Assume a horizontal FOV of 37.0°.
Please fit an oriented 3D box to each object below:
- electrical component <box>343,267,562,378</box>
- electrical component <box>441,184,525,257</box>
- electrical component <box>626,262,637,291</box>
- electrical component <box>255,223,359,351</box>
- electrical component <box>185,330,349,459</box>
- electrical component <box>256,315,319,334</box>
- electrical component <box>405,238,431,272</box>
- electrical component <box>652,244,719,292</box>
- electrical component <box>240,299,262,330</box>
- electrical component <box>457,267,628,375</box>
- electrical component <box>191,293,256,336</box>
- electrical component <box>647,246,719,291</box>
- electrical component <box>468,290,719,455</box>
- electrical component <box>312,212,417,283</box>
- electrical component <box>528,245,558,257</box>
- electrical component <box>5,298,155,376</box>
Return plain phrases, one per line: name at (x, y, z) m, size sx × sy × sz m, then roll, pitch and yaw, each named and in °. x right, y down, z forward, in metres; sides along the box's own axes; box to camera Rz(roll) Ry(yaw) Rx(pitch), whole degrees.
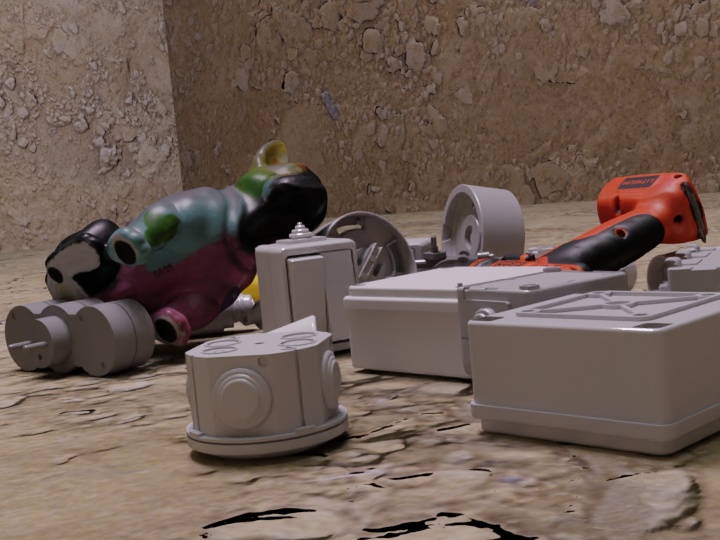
electrical component at (0.064, 0.032, 0.704) m, size 0.109 × 0.056 × 0.109 m, roll -10°, pitch 7°, yaw -44°
electrical component at (0.131, -0.033, 1.102) m, size 0.060 × 0.108 × 0.108 m, roll -1°, pitch 3°, yaw -18°
electrical component at (0.196, 0.007, 0.918) m, size 0.081 × 0.043 × 0.043 m, roll -10°, pitch 7°, yaw -43°
electrical component at (-0.036, 0.013, 0.792) m, size 0.062 × 0.096 × 0.061 m, roll -8°, pitch 6°, yaw -25°
electrical component at (-0.047, 0.061, 0.532) m, size 0.080 × 0.051 × 0.080 m, roll -5°, pitch 5°, yaw 0°
electrical component at (-0.056, 0.055, 0.665) m, size 0.065 × 0.044 × 0.044 m, roll -10°, pitch 5°, yaw -1°
electrical component at (0.034, 0.005, 1.005) m, size 0.096 × 0.061 × 0.061 m, roll -4°, pitch 6°, yaw 17°
electrical component at (0.218, 0.019, 0.653) m, size 0.079 × 0.063 × 0.121 m, roll -3°, pitch 6°, yaw 25°
electrical component at (-0.076, 0.036, 0.922) m, size 0.035 × 0.035 × 0.061 m, roll -1°, pitch 9°, yaw 42°
electrical component at (0.101, 0.034, 0.613) m, size 0.096 × 0.061 × 0.062 m, roll -9°, pitch 6°, yaw -35°
electrical component at (-0.123, 0.035, 0.948) m, size 0.078 × 0.040 × 0.040 m, roll -5°, pitch 5°, yaw -5°
electrical component at (0.267, 0.004, 0.874) m, size 0.077 × 0.043 × 0.079 m, roll -7°, pitch 5°, yaw -19°
electrical component at (0.126, 0.043, 0.515) m, size 0.109 × 0.056 × 0.109 m, roll -10°, pitch 7°, yaw -44°
electrical component at (0.000, 0.000, 0.921) m, size 0.099 × 0.099 × 0.064 m, roll -8°, pitch 0°, yaw -28°
electrical component at (0.171, 0.002, 0.975) m, size 0.040 × 0.046 × 0.040 m, roll -5°, pitch 5°, yaw 0°
electrical component at (-0.226, 0.052, 0.806) m, size 0.138 × 0.052 × 0.074 m, roll -1°, pitch 7°, yaw 39°
